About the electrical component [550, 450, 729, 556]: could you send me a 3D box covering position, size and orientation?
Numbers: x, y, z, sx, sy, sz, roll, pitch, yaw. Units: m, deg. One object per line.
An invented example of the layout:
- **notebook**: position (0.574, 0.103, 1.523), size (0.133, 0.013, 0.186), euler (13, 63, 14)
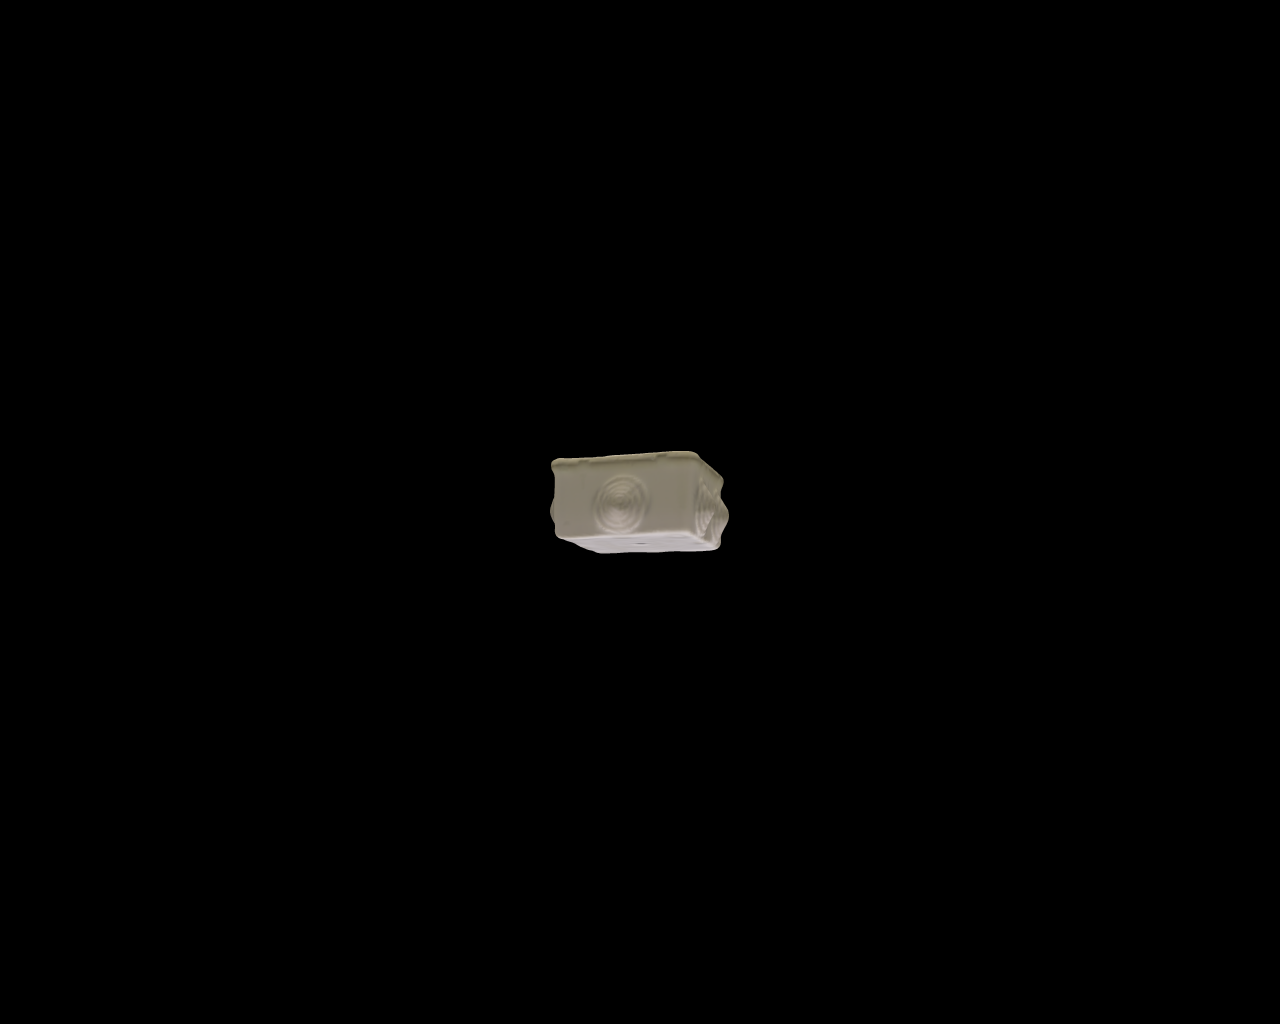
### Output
- **electrical component**: position (0.001, -0.003, 0.650), size (0.100, 0.048, 0.099), euler (-3, -10, 15)
